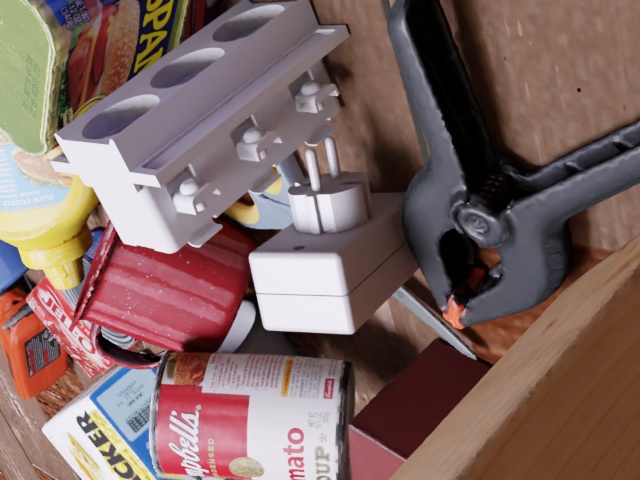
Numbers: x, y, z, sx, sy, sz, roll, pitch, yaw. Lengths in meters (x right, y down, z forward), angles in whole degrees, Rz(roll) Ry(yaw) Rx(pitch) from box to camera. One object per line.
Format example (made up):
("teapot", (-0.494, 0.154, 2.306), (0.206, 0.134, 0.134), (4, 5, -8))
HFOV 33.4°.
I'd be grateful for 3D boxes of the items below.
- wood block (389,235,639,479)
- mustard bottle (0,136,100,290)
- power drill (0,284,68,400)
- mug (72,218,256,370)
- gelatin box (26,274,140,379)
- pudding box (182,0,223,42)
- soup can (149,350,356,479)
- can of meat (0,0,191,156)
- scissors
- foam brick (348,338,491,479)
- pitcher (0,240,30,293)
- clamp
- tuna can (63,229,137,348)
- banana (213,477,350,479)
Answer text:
("wood block", (0.089, 0.091, 0.385), (0.091, 0.205, 0.090), (47, 147, 3))
("mustard bottle", (-0.163, -0.058, 0.568), (0.096, 0.058, 0.191), (-4, 118, 17))
("power drill", (-0.308, 0.058, 0.960), (0.188, 0.057, 0.184), (35, 145, 21))
("mug", (-0.093, 0.029, 0.621), (0.081, 0.093, 0.117), (22, 115, -13))
("gelatin box", (-0.191, 0.064, 0.852), (0.089, 0.030, 0.073), (51, 147, -3))
("pudding box", (-0.099, -0.134, 0.537), (0.113, 0.039, 0.090), (35, 142, 18))
("soup can", (-0.034, 0.096, 0.577), (0.102, 0.068, 0.068), (3, 133, 7))
("can of meat", (-0.108, -0.095, 0.474), (0.057, 0.083, 0.102), (40, 144, 11))
("scissors", (-0.004, 0.001, 0.580), (0.202, 0.016, 0.096), (49, 149, 1))
("foam brick", (0.058, 0.100, 0.550), (0.051, 0.078, 0.053), (28, 142, 32))
("pitcher", (-0.308, -0.061, 0.767), (0.145, 0.149, 0.242), (-4, 123, 51))
("clamp", (0.067, -0.026, 0.448), (0.120, 0.039, 0.172), (40, 146, 14))
("tuna can", (-0.152, 0.035, 0.773), (0.086, 0.033, 0.086), (31, 143, 26))
("banana", (0.008, 0.174, 0.704), (0.069, 0.037, 0.198), (20, 162, -41))
